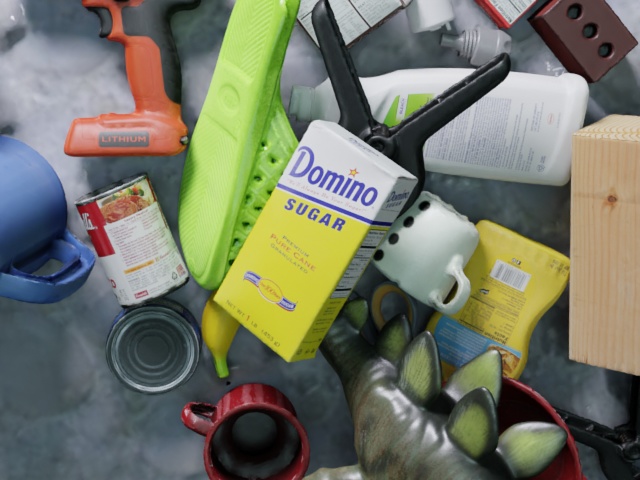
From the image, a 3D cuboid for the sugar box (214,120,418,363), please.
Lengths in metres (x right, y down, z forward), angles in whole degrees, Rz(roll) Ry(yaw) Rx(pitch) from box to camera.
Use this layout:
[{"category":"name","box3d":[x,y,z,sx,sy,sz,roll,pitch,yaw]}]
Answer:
[{"category":"sugar box","box3d":[-0.006,0.001,0.860,0.093,0.048,0.176,36,109,25]}]

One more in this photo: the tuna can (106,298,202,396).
[{"category":"tuna can","box3d":[-0.150,0.096,0.963,0.086,0.034,0.086,-1,100,-5]}]

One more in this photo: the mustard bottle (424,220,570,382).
[{"category":"mustard bottle","box3d":[0.147,0.084,0.972,0.096,0.058,0.192,26,97,9]}]

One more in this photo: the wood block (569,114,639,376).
[{"category":"wood block","box3d":[0.275,0.004,0.925,0.091,0.090,0.206,11,113,37]}]

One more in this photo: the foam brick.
[{"category":"foam brick","box3d":[0.230,-0.183,0.939,0.053,0.051,0.078,-42,101,3]}]

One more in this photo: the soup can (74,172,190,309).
[{"category":"soup can","box3d":[-0.162,0.000,0.928,0.068,0.068,0.102,-22,102,-1]}]

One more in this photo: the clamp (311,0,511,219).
[{"category":"clamp","box3d":[0.060,-0.085,0.887,0.164,0.036,0.210,12,115,5]}]

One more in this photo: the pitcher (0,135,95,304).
[{"category":"pitcher","box3d":[-0.280,0.001,0.828,0.149,0.243,0.145,-16,102,5]}]

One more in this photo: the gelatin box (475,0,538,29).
[{"category":"gelatin box","box3d":[0.169,-0.241,0.935,0.089,0.030,0.073,-44,102,3]}]

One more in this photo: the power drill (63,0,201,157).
[{"category":"power drill","box3d":[-0.180,-0.164,0.904,0.184,0.057,0.188,0,100,-5]}]

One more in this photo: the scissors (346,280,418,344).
[{"category":"scissors","box3d":[0.078,0.120,0.974,0.096,0.016,0.202,-34,93,25]}]

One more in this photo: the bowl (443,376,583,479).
[{"category":"bowl","box3d":[0.159,0.189,0.924,0.162,0.055,0.162,6,100,35]}]

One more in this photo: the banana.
[{"category":"banana","box3d":[-0.042,0.035,0.963,0.198,0.037,0.069,-43,120,4]}]

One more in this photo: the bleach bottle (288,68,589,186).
[{"category":"bleach bottle","box3d":[0.099,-0.111,0.935,0.250,0.068,0.102,8,104,-4]}]

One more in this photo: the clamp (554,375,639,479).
[{"category":"clamp","box3d":[0.282,0.190,1.008,0.120,0.039,0.171,-22,111,20]}]

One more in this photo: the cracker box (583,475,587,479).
[{"category":"cracker box","box3d":[0.181,0.308,1.010,0.214,0.072,0.164,-40,101,2]}]

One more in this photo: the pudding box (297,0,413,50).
[{"category":"pudding box","box3d":[0.011,-0.222,0.905,0.090,0.039,0.113,-32,100,29]}]

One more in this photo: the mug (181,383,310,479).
[{"category":"mug","box3d":[-0.069,0.174,0.959,0.117,0.081,0.093,20,97,-8]}]
